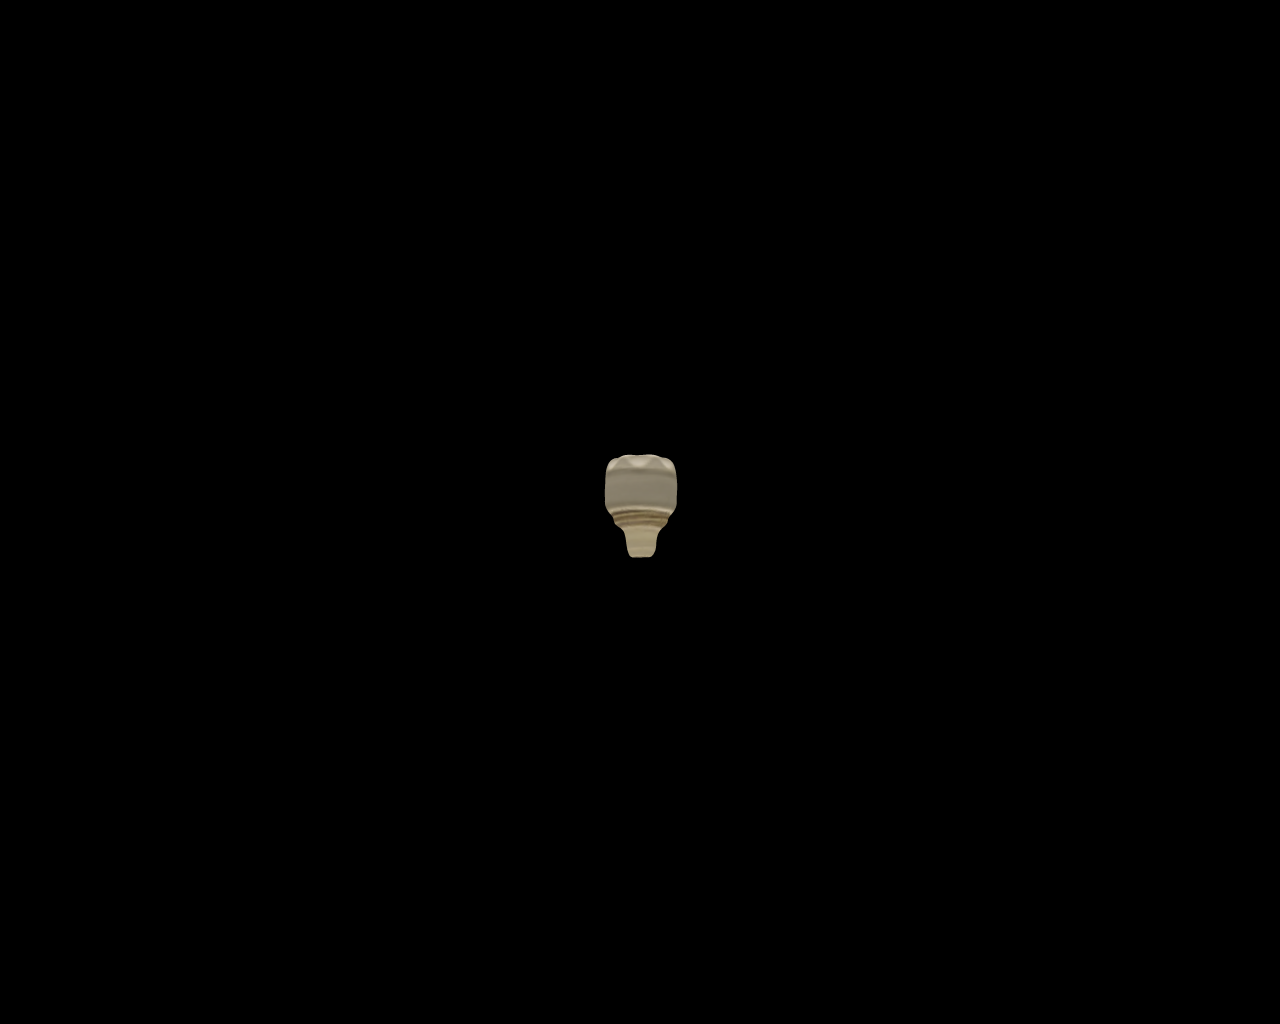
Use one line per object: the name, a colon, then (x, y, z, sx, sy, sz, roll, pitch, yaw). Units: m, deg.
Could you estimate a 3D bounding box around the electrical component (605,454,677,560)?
electrical component: (0.001, -0.003, 0.650, 0.043, 0.062, 0.043, 0, -7, 0)
